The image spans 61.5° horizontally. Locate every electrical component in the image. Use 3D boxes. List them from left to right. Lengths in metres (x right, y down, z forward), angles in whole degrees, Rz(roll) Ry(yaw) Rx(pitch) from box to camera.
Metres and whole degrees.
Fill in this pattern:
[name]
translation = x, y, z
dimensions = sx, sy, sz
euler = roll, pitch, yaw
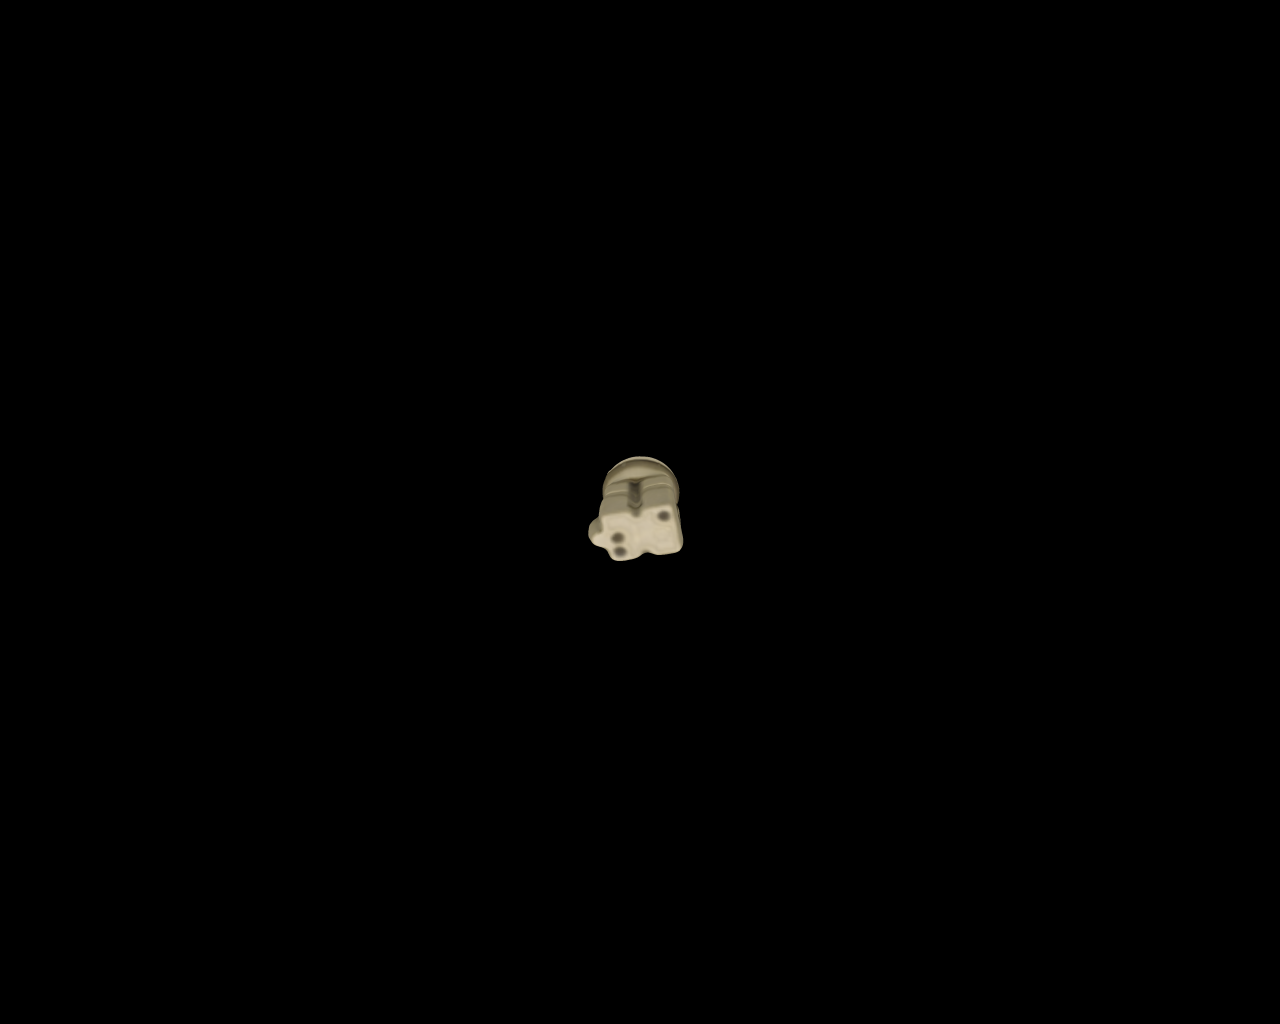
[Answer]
[electrical component]
translation = 0.001, -0.003, 0.650
dimensions = 0.066, 0.048, 0.055
euler = -8, 34, 5
